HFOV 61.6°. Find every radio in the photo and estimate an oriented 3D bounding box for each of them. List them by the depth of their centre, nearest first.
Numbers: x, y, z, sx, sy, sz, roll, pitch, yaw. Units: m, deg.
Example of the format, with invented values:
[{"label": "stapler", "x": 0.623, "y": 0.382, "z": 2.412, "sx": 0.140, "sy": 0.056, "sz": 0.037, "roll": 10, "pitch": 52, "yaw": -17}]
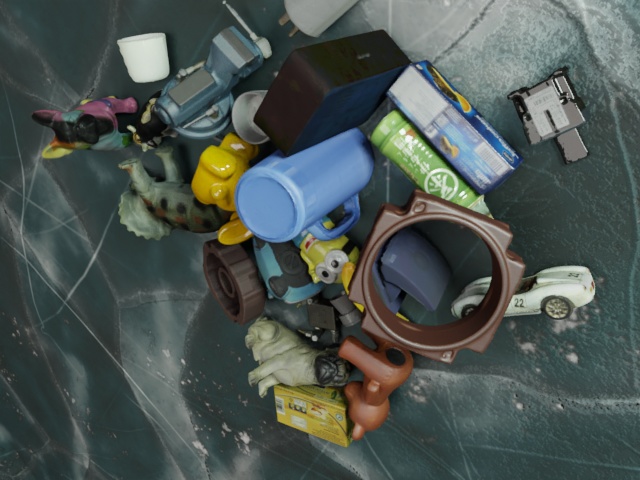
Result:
[{"label": "radio", "x": 0.021, "y": -0.202, "z": 0.732, "sx": 0.073, "sy": 0.229, "sz": 0.131, "roll": 50, "pitch": 133, "yaw": 7}]

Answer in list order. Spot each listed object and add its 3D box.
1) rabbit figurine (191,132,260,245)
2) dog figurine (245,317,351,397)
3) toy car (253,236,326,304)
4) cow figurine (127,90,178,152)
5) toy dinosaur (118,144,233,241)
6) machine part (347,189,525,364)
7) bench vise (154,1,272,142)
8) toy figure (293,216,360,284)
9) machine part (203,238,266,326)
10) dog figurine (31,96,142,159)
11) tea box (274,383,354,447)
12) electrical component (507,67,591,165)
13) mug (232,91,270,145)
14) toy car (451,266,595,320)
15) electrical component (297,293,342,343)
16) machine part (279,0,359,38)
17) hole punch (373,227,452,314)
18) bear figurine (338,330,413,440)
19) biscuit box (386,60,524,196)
[{"label": "rabbit figurine", "x": -0.121, "y": -0.067, "z": 0.880, "sx": 0.173, "sy": 0.122, "sz": 0.162, "roll": 29, "pitch": 116, "yaw": -1}, {"label": "dog figurine", "x": -0.040, "y": 0.215, "z": 1.059, "sx": 0.191, "sy": 0.121, "sz": 0.172, "roll": -12, "pitch": 67, "yaw": 4}, {"label": "toy car", "x": -0.070, "y": 0.046, "z": 0.985, "sx": 0.161, "sy": 0.109, "sz": 0.103, "roll": 59, "pitch": 147, "yaw": 10}, {"label": "cow figurine", "x": -0.319, "y": -0.222, "z": 1.034, "sx": 0.068, "sy": 0.098, "sz": 0.167, "roll": 50, "pitch": 129, "yaw": -3}, {"label": "toy dinosaur", "x": -0.249, "y": -0.076, "z": 1.046, "sx": 0.405, "sy": 0.131, "sz": 0.191, "roll": 12, "pitch": 129, "yaw": 25}, {"label": "machine part", "x": 0.151, "y": 0.048, "z": 0.721, "sx": 0.201, "sy": 0.087, "sz": 0.200, "roll": 22, "pitch": 103, "yaw": 2}, {"label": "bench vise", "x": -0.180, "y": -0.247, "z": 0.903, "sx": 0.129, "sy": 0.223, "sz": 0.240, "roll": 36, "pitch": 161, "yaw": -4}, {"label": "toy figure", "x": 0.000, "y": -0.005, "z": 0.927, "sx": 0.180, "sy": 0.089, "sz": 0.082, "roll": 50, "pitch": 144, "yaw": 16}, {"label": "machine part", "x": -0.169, "y": 0.078, "z": 1.052, "sx": 0.180, "sy": 0.056, "sz": 0.179, "roll": 40, "pitch": 143, "yaw": 40}, {"label": "dog figurine", "x": -0.471, "y": -0.221, "z": 1.060, "sx": 0.192, "sy": 0.219, "sz": 0.108, "roll": 8, "pitch": 111, "yaw": 31}, {"label": "tea box", "x": -0.004, "y": 0.335, "z": 1.085, "sx": 0.170, "sy": 0.068, "sz": 0.098, "roll": 11, "pitch": 116, "yaw": 29}, {"label": "electrical component", "x": 0.298, "y": -0.150, "z": 0.682, "sx": 0.075, "sy": 0.048, "sz": 0.119, "roll": -19, "pitch": 97, "yaw": 39}, {"label": "mug", "x": -0.070, "y": -0.208, "z": 0.866, "sx": 0.110, "sy": 0.107, "sz": 0.080, "roll": -13, "pitch": 103, "yaw": 32}, {"label": "toy car", "x": 0.285, "y": 0.080, "z": 0.774, "sx": 0.202, "sy": 0.073, "sz": 0.056, "roll": -12, "pitch": 106, "yaw": 37}, {"label": "electrical component", "x": -0.002, "y": 0.145, "z": 1.014, "sx": 0.078, "sy": 0.045, "sz": 0.102, "roll": 14, "pitch": 117, "yaw": 30}, {"label": "machine part", "x": 0.031, "y": -0.364, "z": 0.749, "sx": 0.243, "sy": 0.079, "sz": 0.079, "roll": -28, "pitch": 93, "yaw": 38}, {"label": "hole punch", "x": 0.137, "y": 0.046, "z": 0.828, "sx": 0.092, "sy": 0.142, "sz": 0.115, "roll": -10, "pitch": 118, "yaw": 38}, {"label": "bear figurine", "x": 0.085, "y": 0.251, "z": 0.961, "sx": 0.132, "sy": 0.120, "sz": 0.195, "roll": 39, "pitch": 132, "yaw": 18}, {"label": "biscuit box", "x": 0.186, "y": -0.157, "z": 0.744, "sx": 0.203, "sy": 0.063, "sz": 0.059, "roll": 48, "pitch": 128, "yaw": 6}]
